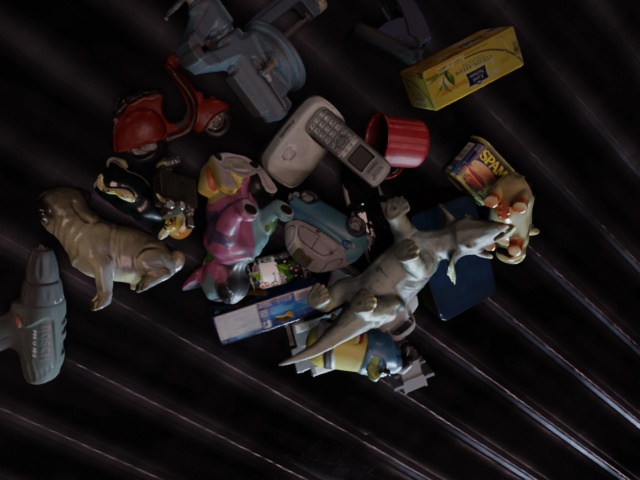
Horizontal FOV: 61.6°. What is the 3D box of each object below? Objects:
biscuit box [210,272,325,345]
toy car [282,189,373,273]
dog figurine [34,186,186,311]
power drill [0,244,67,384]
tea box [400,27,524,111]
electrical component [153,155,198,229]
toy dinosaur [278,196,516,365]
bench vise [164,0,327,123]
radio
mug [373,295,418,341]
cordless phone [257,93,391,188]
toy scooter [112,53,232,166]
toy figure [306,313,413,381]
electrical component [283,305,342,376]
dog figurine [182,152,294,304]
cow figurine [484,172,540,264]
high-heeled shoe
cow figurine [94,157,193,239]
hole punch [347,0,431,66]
[{"bbox_3d":[-0.088,0.116,0.949,0.203,0.063,0.059,-17,111,-10],"label":"biscuit box"},{"bbox_3d":[-0.002,-0.003,0.886,0.161,0.109,0.103,33,58,-7],"label":"toy car"},{"bbox_3d":[-0.320,-0.009,0.828,0.172,0.121,0.190,-25,99,-31],"label":"dog figurine"},{"bbox_3d":[-0.505,0.122,0.834,0.207,0.086,0.231,-9,113,-21],"label":"power drill"},{"bbox_3d":[0.232,-0.282,0.887,0.170,0.098,0.068,-28,112,-3],"label":"tea box"},{"bbox_3d":[-0.215,-0.073,0.795,0.078,0.102,0.045,18,143,-37],"label":"electrical component"},{"bbox_3d":[0.114,0.070,0.872,0.405,0.131,0.192,-43,141,12],"label":"toy dinosaur"},{"bbox_3d":[-0.087,-0.303,0.788,0.223,0.129,0.240,48,70,-14],"label":"bench vise"},{"bbox_3d":[0.238,0.023,1.003,0.131,0.073,0.229,-25,114,-7],"label":"radio"},{"bbox_3d":[0.134,0.130,0.993,0.107,0.110,0.080,-35,130,-15],"label":"mug"},{"bbox_3d":[0.008,-0.126,0.856,0.184,0.089,0.146,39,94,-6],"label":"cordless phone"},{"bbox_3d":[-0.232,-0.197,0.800,0.184,0.075,0.135,-22,112,-11],"label":"toy scooter"},{"bbox_3d":[0.064,0.193,0.927,0.180,0.082,0.089,17,98,-5],"label":"toy figure"},{"bbox_3d":[-0.006,0.185,0.997,0.115,0.058,0.134,-15,111,-8],"label":"electrical component"},{"bbox_3d":[-0.156,-0.007,0.869,0.108,0.192,0.219,-5,142,-49],"label":"dog figurine"},{"bbox_3d":[0.344,-0.034,0.967,0.127,0.086,0.194,-53,143,-36],"label":"cow figurine"},{"bbox_3d":[0.096,-0.031,0.966,0.086,0.145,0.248,-26,141,-3],"label":"high-heeled shoe"},{"bbox_3d":[-0.264,-0.055,0.826,0.167,0.098,0.068,35,89,-22],"label":"cow figurine"},{"bbox_3d":[0.115,-0.329,0.826,0.116,0.142,0.092,25,96,-10],"label":"hole punch"}]
